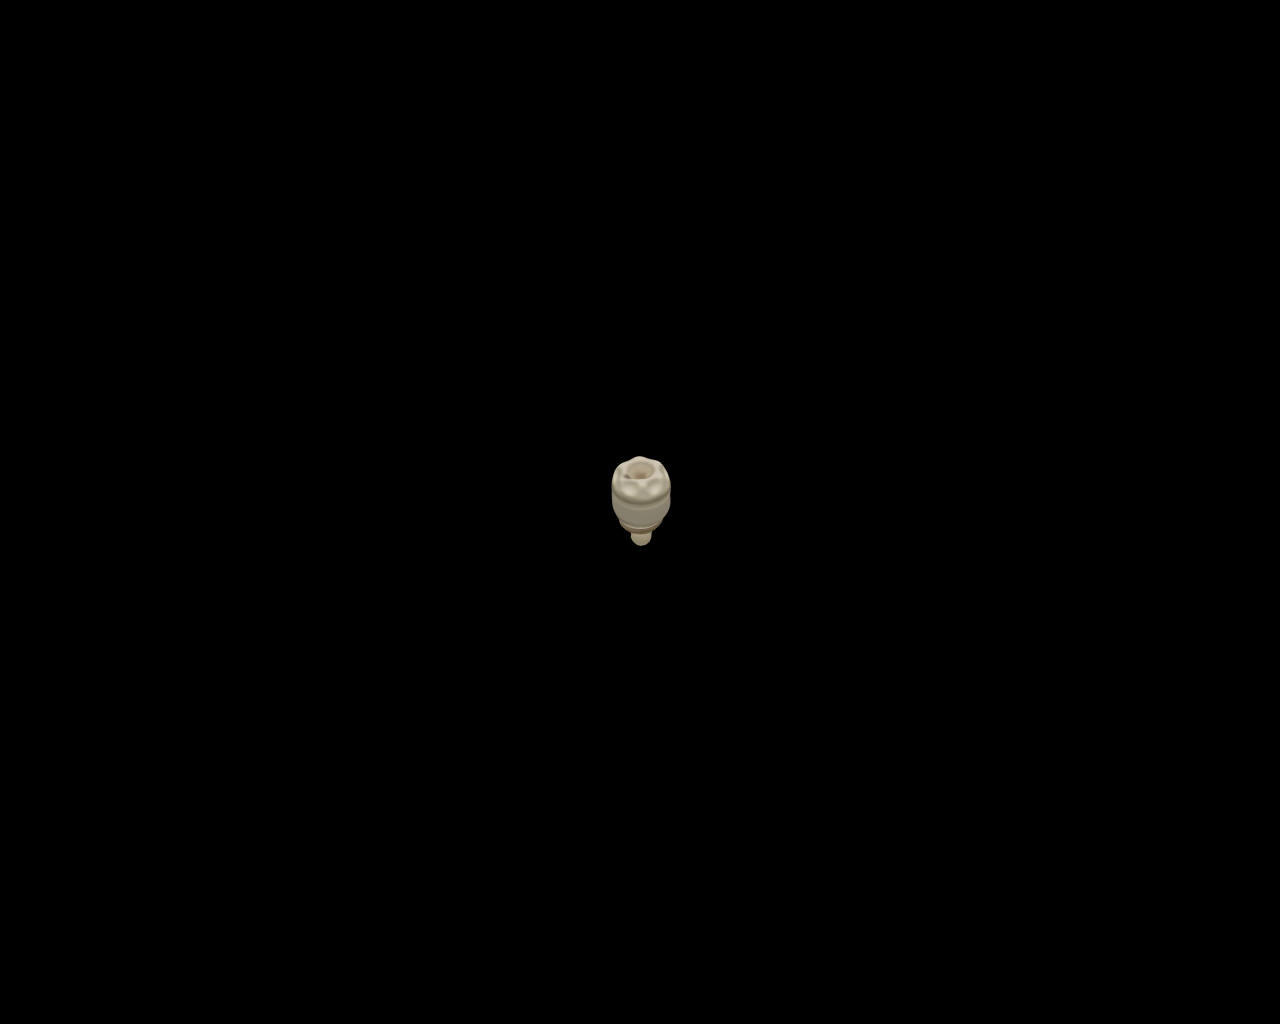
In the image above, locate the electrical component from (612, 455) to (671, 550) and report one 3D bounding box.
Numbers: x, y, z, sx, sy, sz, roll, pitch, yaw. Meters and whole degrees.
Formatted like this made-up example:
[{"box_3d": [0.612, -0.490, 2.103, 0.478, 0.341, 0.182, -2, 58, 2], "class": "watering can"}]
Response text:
[{"box_3d": [0.001, -0.003, 0.650, 0.035, 0.061, 0.035, 0, 42, 0], "class": "electrical component"}]
